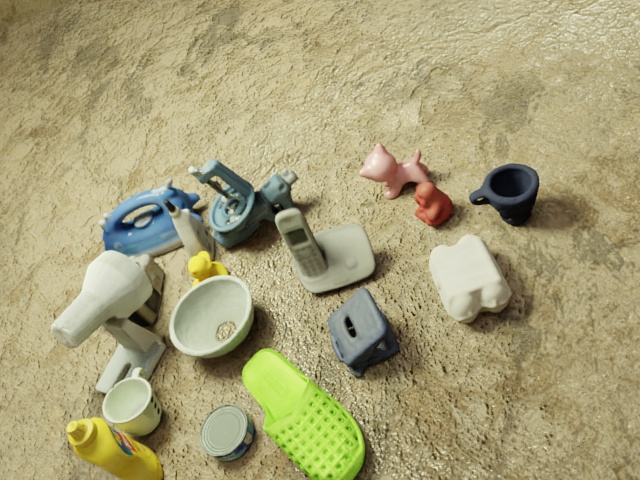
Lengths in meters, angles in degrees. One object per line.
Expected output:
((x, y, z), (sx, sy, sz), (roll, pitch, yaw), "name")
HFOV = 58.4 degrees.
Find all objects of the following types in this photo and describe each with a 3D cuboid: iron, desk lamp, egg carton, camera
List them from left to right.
((-0.376, 0.155, 1.047), (0.117, 0.214, 0.203), (4, 55, 27), "desk lamp")
((-0.409, 0.106, 1.181), (0.136, 0.101, 0.143), (-14, 48, 14), "camera")
((-0.396, -0.043, 1.270), (0.258, 0.142, 0.118), (-24, 47, 5), "iron")
((0.242, 0.062, 0.942), (0.107, 0.070, 0.150), (-22, 47, 7), "egg carton")

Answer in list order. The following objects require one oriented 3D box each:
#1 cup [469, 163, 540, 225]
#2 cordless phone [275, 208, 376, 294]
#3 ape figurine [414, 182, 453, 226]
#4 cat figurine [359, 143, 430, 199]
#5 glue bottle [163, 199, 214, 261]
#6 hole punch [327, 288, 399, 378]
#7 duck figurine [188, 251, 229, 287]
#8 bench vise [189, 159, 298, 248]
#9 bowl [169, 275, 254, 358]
((0.322, -0.067, 0.995), (0.117, 0.095, 0.091), (-18, 48, 11), "cup")
((0.009, 0.004, 1.017), (0.147, 0.185, 0.094), (-20, 47, 8), "cordless phone")
((0.203, -0.072, 1.056), (0.076, 0.092, 0.078), (-9, 50, 18), "ape figurine")
((0.144, -0.143, 1.123), (0.127, 0.118, 0.067), (-14, 48, 14), "cat figurine")
((-0.272, -0.027, 1.178), (0.037, 0.174, 0.078), (-17, 48, 12), "glue bottle")
((0.064, 0.150, 0.936), (0.101, 0.091, 0.108), (-27, 47, 1), "hole punch")
((-0.231, 0.071, 1.138), (0.077, 0.086, 0.104), (-11, 49, 17), "duck figurine")
((-0.158, -0.104, 1.158), (0.207, 0.220, 0.121), (-42, 48, -12), "bench vise")
((-0.188, 0.153, 1.059), (0.167, 0.075, 0.167), (-12, 49, 15), "bowl")
